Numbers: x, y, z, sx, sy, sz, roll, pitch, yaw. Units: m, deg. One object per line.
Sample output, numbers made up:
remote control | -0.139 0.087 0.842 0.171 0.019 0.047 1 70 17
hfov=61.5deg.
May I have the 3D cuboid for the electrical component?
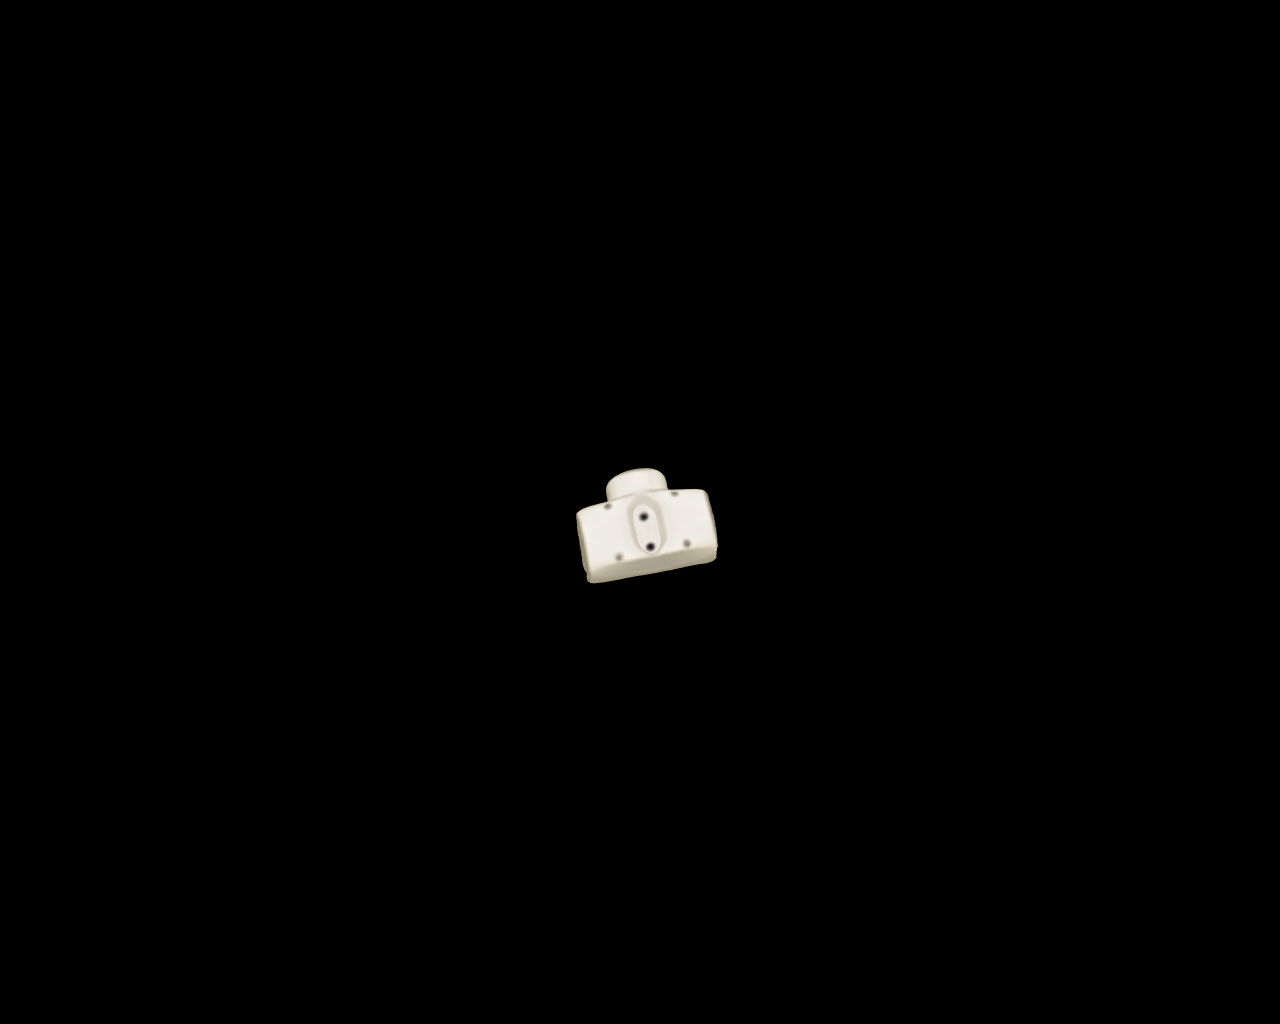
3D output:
electrical component | 0.001 -0.003 0.650 0.077 0.079 0.043 -10 -20 -3
